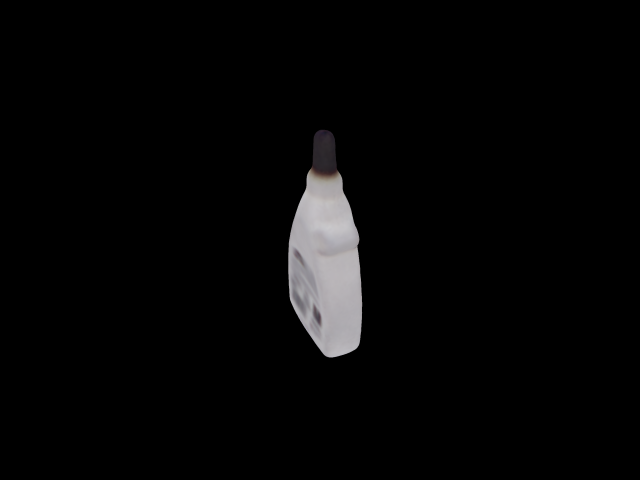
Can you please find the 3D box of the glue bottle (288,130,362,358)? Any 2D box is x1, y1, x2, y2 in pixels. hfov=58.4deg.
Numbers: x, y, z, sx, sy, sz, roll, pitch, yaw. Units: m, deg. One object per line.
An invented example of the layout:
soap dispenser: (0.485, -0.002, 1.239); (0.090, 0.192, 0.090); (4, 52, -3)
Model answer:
glue bottle: (0.004, 0.001, 0.400); (0.037, 0.173, 0.078); (-18, 44, -19)
